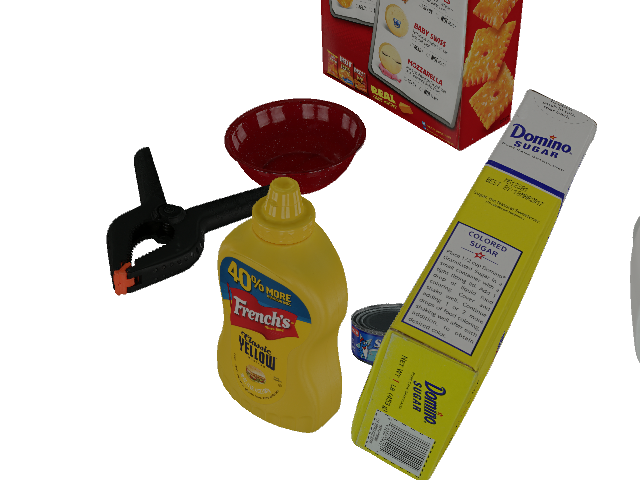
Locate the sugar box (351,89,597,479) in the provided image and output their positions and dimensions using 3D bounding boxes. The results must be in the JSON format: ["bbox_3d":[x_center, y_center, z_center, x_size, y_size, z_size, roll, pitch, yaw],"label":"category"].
[{"bbox_3d":[0.075,0.017,0.499,0.048,0.093,0.176,28,51,12],"label":"sugar box"}]

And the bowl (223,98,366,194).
[{"bbox_3d":[-0.028,-0.100,1.224,0.162,0.055,0.162,-2,37,2],"label":"bowl"}]

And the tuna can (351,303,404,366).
[{"bbox_3d":[0.070,0.085,0.947,0.086,0.034,0.086,0,14,0],"label":"tuna can"}]

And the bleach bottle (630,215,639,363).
[{"bbox_3d":[0.276,0.020,0.766,0.103,0.068,0.250,6,20,15],"label":"bleach bottle"}]

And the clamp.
[{"bbox_3d":[-0.157,-0.022,1.057,0.165,0.036,0.209,20,41,19],"label":"clamp"}]

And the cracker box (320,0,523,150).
[{"bbox_3d":[0.076,-0.200,0.825,0.072,0.214,0.164,-30,48,-30],"label":"cracker box"}]

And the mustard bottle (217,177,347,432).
[{"bbox_3d":[-0.027,0.039,0.727,0.096,0.192,0.058,29,44,28],"label":"mustard bottle"}]
